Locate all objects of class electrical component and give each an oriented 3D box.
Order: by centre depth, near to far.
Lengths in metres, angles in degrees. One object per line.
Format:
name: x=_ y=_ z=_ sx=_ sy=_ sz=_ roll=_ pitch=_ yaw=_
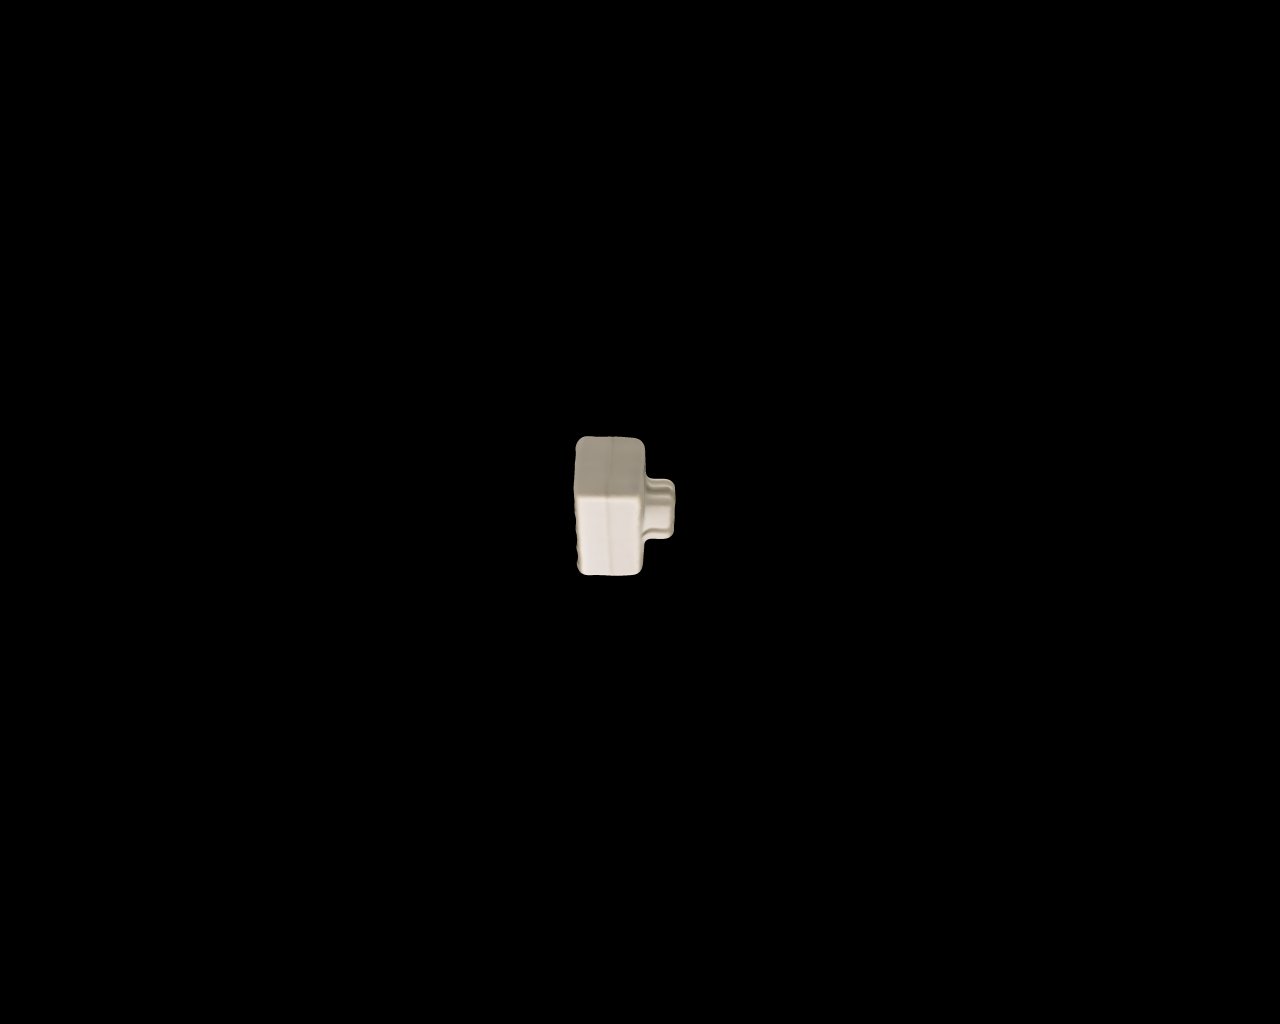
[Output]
electrical component: x=0.001 y=-0.003 z=0.650 sx=0.076 sy=0.047 sz=0.083 roll=0 pitch=-37 yaw=0
